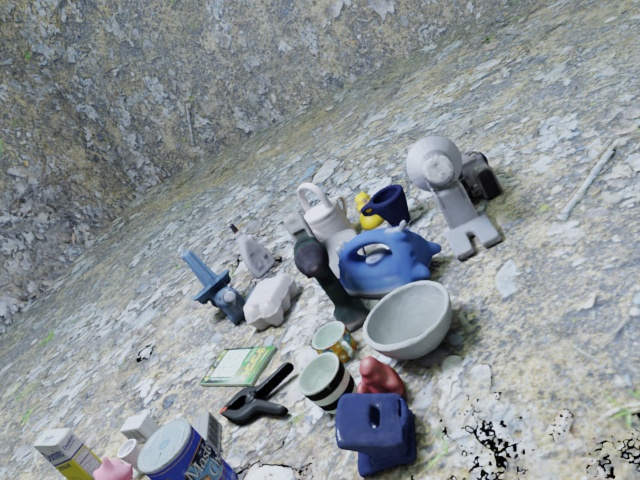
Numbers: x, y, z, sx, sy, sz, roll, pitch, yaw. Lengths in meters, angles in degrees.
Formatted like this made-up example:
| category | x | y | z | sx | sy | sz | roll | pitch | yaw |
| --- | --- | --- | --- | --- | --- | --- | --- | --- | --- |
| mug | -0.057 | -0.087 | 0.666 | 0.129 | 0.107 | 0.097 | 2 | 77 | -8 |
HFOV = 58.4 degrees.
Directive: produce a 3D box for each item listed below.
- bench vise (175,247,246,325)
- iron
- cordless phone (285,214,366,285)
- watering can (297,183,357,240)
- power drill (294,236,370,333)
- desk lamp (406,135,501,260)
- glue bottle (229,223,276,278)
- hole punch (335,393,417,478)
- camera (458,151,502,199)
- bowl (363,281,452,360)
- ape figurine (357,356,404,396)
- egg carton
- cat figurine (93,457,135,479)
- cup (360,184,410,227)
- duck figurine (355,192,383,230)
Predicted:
| category | x | y | z | sx | sy | sz | roll | pitch | yaw |
| --- | --- | --- | --- | --- | --- | --- | --- | --- | --- |
| bench vise | -0.270 | 0.103 | 1.477 | 0.206 | 0.220 | 0.122 | -7 | 35 | 47 |
| iron | 0.113 | 0.037 | 1.199 | 0.257 | 0.142 | 0.119 | -14 | 30 | 39 |
| cordless phone | 0.012 | 0.005 | 1.340 | 0.147 | 0.185 | 0.094 | -27 | 24 | 15 |
| watering can | 0.005 | -0.059 | 1.463 | 0.100 | 0.194 | 0.173 | -18 | 28 | 33 |
| power drill | 0.017 | 0.083 | 1.151 | 0.075 | 0.209 | 0.229 | -34 | 23 | 0 |
| desk lamp | 0.266 | -0.103 | 1.178 | 0.118 | 0.214 | 0.203 | -29 | 24 | 12 |
| glue bottle | -0.199 | 0.021 | 1.602 | 0.078 | 0.173 | 0.037 | -45 | 26 | -24 |
| hole punch | 0.082 | 0.273 | 0.842 | 0.101 | 0.091 | 0.108 | -26 | 24 | 18 |
| camera | 0.323 | -0.139 | 1.319 | 0.136 | 0.101 | 0.143 | -31 | 23 | 7 |
| bowl | 0.162 | 0.152 | 0.994 | 0.167 | 0.075 | 0.167 | -28 | 24 | 14 |
| ape figurine | 0.092 | 0.225 | 0.921 | 0.077 | 0.092 | 0.076 | -6 | 36 | 48 |
| egg carton | -0.118 | 0.147 | 1.383 | 0.107 | 0.069 | 0.150 | -19 | 27 | 31 |
| cat figurine | -0.363 | 0.449 | 1.052 | 0.067 | 0.118 | 0.127 | -46 | 26 | -27 |
| cup | 0.167 | -0.068 | 1.394 | 0.117 | 0.095 | 0.091 | -27 | 24 | 16 |
| duck figurine | 0.125 | -0.087 | 1.499 | 0.077 | 0.086 | 0.104 | -20 | 27 | 29 |
